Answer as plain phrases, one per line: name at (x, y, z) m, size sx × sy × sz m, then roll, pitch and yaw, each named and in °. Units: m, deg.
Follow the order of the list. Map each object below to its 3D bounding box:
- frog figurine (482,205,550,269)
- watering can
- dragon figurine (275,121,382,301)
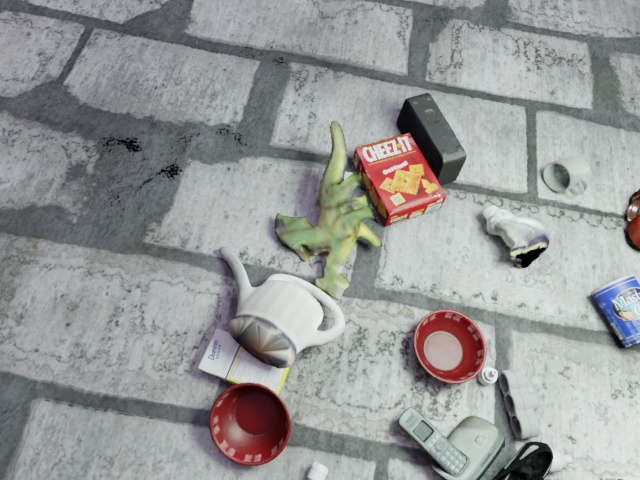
frog figurine at (0.480, -0.028, 1.261) m, size 0.137 × 0.120 × 0.163 m, roll 12°, pitch 47°, yaw -37°
watering can at (-0.119, 0.141, 1.108) m, size 0.349 × 0.101 × 0.229 m, roll 25°, pitch 38°, yaw 13°
dragon figurine at (0.004, -0.061, 1.215) m, size 0.242 × 0.121 × 0.415 m, roll -21°, pitch 75°, yaw 5°
